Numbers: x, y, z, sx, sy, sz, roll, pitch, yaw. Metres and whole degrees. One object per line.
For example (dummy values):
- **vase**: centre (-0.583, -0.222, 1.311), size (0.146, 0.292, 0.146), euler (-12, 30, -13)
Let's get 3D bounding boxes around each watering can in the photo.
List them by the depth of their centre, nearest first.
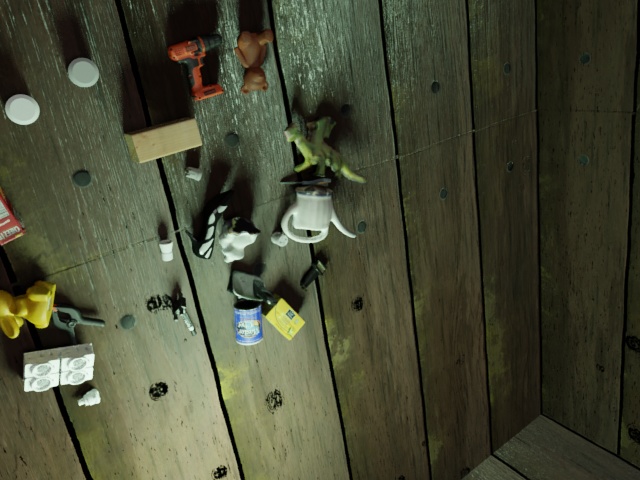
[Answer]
- **watering can**: centre (0.006, -0.101, 2.007), size (0.348, 0.104, 0.223), euler (0, 101, -33)

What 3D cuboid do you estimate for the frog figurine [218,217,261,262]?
- **frog figurine**: centre (-0.297, -0.001, 1.844), size (0.138, 0.124, 0.156), euler (-17, 148, -39)

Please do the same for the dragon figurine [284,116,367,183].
- **dragon figurine**: centre (0.027, -0.355, 1.972), size (0.410, 0.122, 0.243), euler (4, 91, -37)
